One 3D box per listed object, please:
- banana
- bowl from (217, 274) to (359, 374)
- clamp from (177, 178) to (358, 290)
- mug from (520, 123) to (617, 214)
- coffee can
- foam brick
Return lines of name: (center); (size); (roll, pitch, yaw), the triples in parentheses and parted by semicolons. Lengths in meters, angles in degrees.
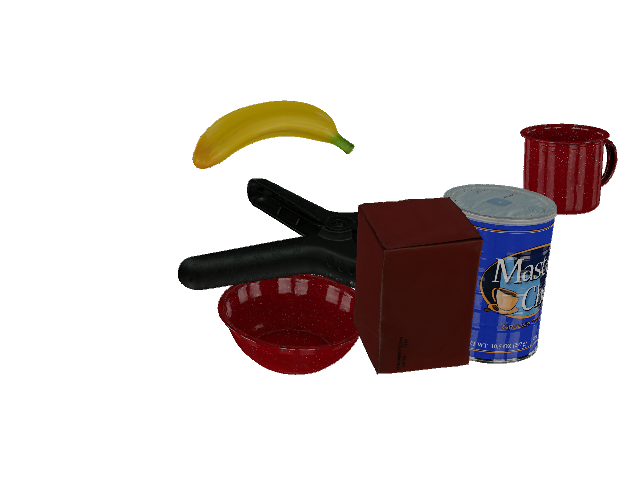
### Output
banana: (-0.055, -0.113, 1.099); (0.197, 0.037, 0.070); (-11, 49, -35)
bowl: (-0.028, 0.094, 1.123); (0.162, 0.055, 0.162); (3, 26, -2)
clamp: (0.011, -0.002, 0.832); (0.210, 0.036, 0.164); (4, 29, 9)
mug: (0.271, -0.078, 1.153); (0.117, 0.081, 0.093); (-11, 20, -26)
coffee can: (0.159, 0.029, 0.991); (0.103, 0.140, 0.103); (3, 20, -1)
foam brick: (0.049, 0.023, 0.557); (0.053, 0.078, 0.051); (-4, 31, -11)
